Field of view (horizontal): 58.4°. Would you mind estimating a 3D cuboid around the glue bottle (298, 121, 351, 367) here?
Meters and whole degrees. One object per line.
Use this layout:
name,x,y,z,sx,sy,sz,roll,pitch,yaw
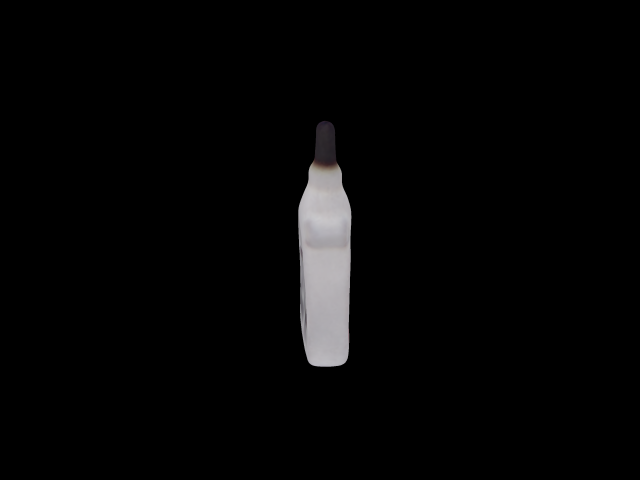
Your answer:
glue bottle,0.004,0.001,0.400,0.037,0.173,0.078,-3,32,-4
